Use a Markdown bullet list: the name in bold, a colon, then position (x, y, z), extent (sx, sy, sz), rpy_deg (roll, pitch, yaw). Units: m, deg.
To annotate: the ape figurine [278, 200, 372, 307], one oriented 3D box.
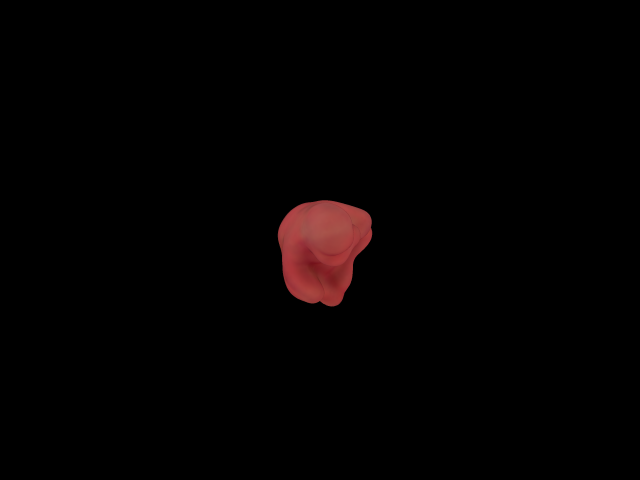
- **ape figurine**: position (0.004, 0.001, 0.400), extent (0.078, 0.092, 0.076), rpy_deg (-31, 78, -7)
